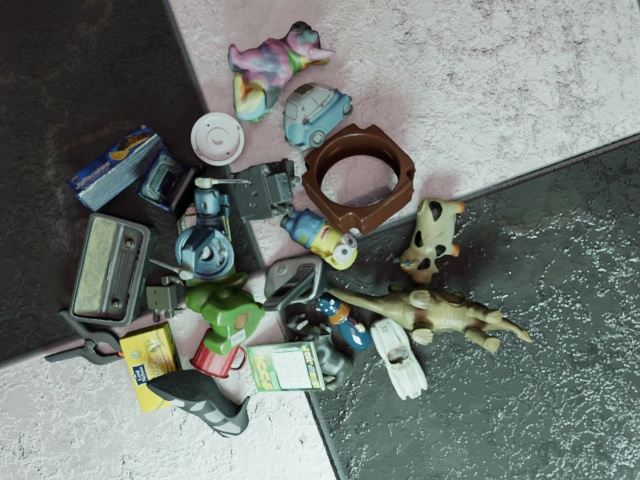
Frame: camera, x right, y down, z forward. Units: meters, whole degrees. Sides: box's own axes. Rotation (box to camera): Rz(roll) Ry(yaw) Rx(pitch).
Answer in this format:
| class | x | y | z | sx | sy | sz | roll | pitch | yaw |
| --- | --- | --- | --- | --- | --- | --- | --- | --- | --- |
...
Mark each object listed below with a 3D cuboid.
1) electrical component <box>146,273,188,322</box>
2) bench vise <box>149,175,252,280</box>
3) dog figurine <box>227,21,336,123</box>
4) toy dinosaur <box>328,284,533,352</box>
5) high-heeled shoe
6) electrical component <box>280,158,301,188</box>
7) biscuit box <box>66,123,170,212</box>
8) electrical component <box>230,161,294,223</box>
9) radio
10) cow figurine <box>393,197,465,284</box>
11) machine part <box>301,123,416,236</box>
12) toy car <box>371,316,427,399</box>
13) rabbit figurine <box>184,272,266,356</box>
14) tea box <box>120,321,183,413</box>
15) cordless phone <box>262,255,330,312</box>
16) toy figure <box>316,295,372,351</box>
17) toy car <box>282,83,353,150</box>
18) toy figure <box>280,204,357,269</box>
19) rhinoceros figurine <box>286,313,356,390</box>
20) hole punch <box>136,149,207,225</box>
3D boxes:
| class | x | y | z | sx | sy | sz | roll | pitch | yaw |
| --- | --- | --- | --- | --- | --- | --- | --- | --- | --- |
| electrical component | -0.331 | 0.124 | 1.163 | 0.078 | 0.045 | 0.102 | -8 | 94 | 24 |
| bench vise | -0.228 | -0.005 | 1.052 | 0.129 | 0.241 | 0.223 | 13 | 113 | 1 |
| dog figurine | -0.077 | -0.347 | 1.112 | 0.219 | 0.108 | 0.191 | -7 | 95 | -7 |
| toy dinosaur | 0.213 | 0.147 | 1.131 | 0.472 | 0.198 | 0.105 | 14 | 93 | 0 |
| high-heeled shoe | -0.261 | 0.356 | 1.144 | 0.248 | 0.086 | 0.145 | 19 | 123 | -20 |
| electrical component | -0.072 | -0.141 | 1.138 | 0.021 | 0.094 | 0.063 | -8 | 98 | -34 |
| biscuit box | -0.409 | -0.149 | 1.094 | 0.203 | 0.062 | 0.059 | -41 | 57 | -11 |
| electrical component | -0.117 | -0.100 | 1.115 | 0.058 | 0.134 | 0.114 | -21 | 98 | -47 |
| radio | -0.432 | 0.063 | 1.130 | 0.131 | 0.073 | 0.229 | 13 | 94 | -5 |
| cow figurine | 0.236 | 0.003 | 1.179 | 0.127 | 0.085 | 0.194 | 6 | 97 | -11 |
| machine part | 0.080 | -0.125 | 1.110 | 0.201 | 0.087 | 0.201 | -37 | 67 | -10 |
| toy car | 0.178 | 0.265 | 1.211 | 0.073 | 0.056 | 0.201 | -25 | 96 | -2 |
| rabbit figurine | -0.207 | 0.128 | 1.122 | 0.159 | 0.170 | 0.121 | -34 | 133 | -34 |
| tea box | -0.355 | 0.272 | 1.159 | 0.098 | 0.068 | 0.169 | -17 | 97 | -4 |
| cordless phone | -0.078 | 0.104 | 1.097 | 0.147 | 0.184 | 0.088 | -7 | 107 | 36 |
| toy figure | 0.052 | 0.178 | 1.191 | 0.064 | 0.058 | 0.154 | -36 | 99 | 16 |
| toy car | -0.015 | -0.268 | 1.108 | 0.161 | 0.109 | 0.102 | -42 | 132 | -4 |
| toy figure | 0.000 | -0.007 | 1.160 | 0.180 | 0.089 | 0.082 | 30 | 89 | 1 |
| rhinoceros figurine | -0.004 | 0.242 | 1.184 | 0.190 | 0.073 | 0.112 | 42 | 92 | -7 |
| hole punch | -0.303 | -0.113 | 1.103 | 0.092 | 0.116 | 0.142 | 24 | 82 | 1 |
